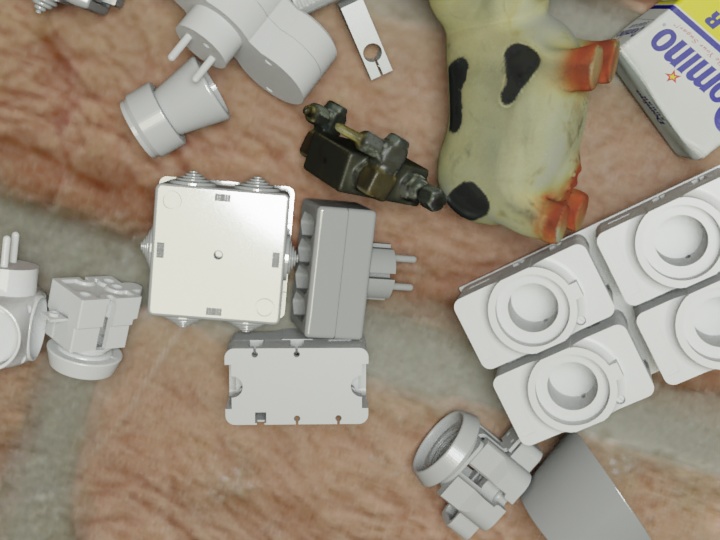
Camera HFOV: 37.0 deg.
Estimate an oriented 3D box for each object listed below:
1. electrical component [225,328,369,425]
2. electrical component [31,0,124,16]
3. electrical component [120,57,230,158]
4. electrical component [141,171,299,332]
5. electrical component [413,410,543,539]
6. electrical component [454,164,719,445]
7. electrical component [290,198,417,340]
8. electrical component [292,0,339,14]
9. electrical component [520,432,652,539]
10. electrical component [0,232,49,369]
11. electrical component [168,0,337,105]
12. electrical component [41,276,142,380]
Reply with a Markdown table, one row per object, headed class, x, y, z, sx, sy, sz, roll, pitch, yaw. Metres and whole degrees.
| class | x | y | z | sx | sy | sz | roll | pitch | yaw |
| --- | --- | --- | --- | --- | --- | --- | --- | --- | --- |
| electrical component | -0.041 | 0.068 | 0.699 | 0.089 | 0.055 | 0.050 | 0 | 99 | -2 |
| electrical component | -0.167 | -0.195 | 0.649 | 0.061 | 0.061 | 0.096 | 25 | 97 | -6 |
| electrical component | -0.116 | -0.101 | 0.675 | 0.055 | 0.045 | 0.045 | -29 | 99 | 3 |
| electrical component | -0.089 | -0.012 | 0.689 | 0.100 | 0.048 | 0.099 | 5 | 97 | -4 |
| electrical component | 0.073 | 0.130 | 0.714 | 0.057 | 0.058 | 0.078 | 40 | 96 | -11 |
| electrical component | 0.166 | 0.024 | 0.673 | 0.186 | 0.060 | 0.105 | -26 | 94 | 15 |
| electrical component | 0.000 | 0.000 | 0.696 | 0.076 | 0.047 | 0.083 | 4 | 99 | -17 |
| electrical component | -0.019 | -0.188 | 0.665 | 0.081 | 0.043 | 0.043 | -25 | 99 | 2 |
| electrical component | 0.153 | 0.158 | 0.701 | 0.099 | 0.099 | 0.064 | 42 | 101 | -8 |
| electrical component | -0.221 | 0.016 | 0.673 | 0.044 | 0.077 | 0.079 | 8 | 99 | -3 |
| electrical component | -0.085 | -0.146 | 0.643 | 0.138 | 0.052 | 0.073 | 42 | 75 | -24 |
| electrical component | -0.174 | 0.037 | 0.690 | 0.048 | 0.066 | 0.055 | 28 | 110 | 39 |
